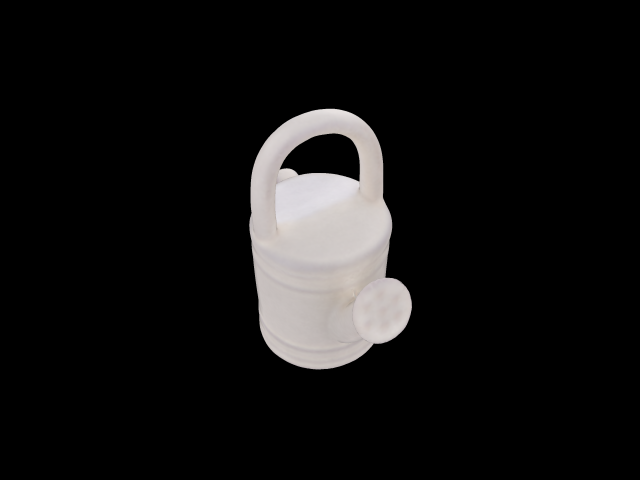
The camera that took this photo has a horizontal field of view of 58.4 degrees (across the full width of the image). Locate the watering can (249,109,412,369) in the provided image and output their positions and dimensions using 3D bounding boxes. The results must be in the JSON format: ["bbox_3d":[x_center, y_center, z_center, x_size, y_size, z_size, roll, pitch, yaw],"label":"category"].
[{"bbox_3d":[0.006,0.001,0.401,0.172,0.194,0.101,33,54,29],"label":"watering can"}]
